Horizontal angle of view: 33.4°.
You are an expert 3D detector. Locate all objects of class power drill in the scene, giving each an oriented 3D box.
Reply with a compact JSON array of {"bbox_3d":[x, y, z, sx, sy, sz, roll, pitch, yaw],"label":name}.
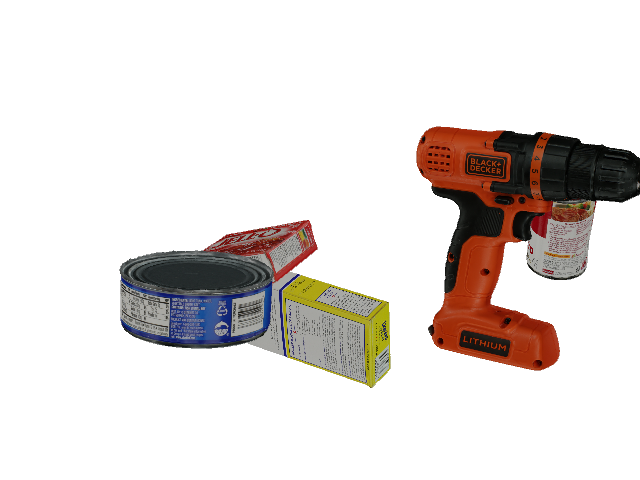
[{"bbox_3d":[0.162,0.005,0.857,0.185,0.188,0.057,11,16,30],"label":"power drill"}]

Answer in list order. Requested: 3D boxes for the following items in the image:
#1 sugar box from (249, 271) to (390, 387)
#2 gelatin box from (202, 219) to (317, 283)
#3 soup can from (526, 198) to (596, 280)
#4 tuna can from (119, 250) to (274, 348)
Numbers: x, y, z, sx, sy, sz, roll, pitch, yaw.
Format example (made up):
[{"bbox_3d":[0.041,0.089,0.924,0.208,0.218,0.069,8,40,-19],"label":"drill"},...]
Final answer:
[{"bbox_3d":[-0.009,0.089,1.163,0.176,0.093,0.048,18,37,31],"label":"sugar box"},{"bbox_3d":[-0.058,0.013,0.870,0.089,0.030,0.073,-9,16,32],"label":"gelatin box"},{"bbox_3d":[0.260,-0.017,1.153,0.068,0.102,0.068,-1,34,1],"label":"soup can"},{"bbox_3d":[-0.070,0.032,0.600,0.086,0.034,0.086,3,13,-1],"label":"tuna can"}]
